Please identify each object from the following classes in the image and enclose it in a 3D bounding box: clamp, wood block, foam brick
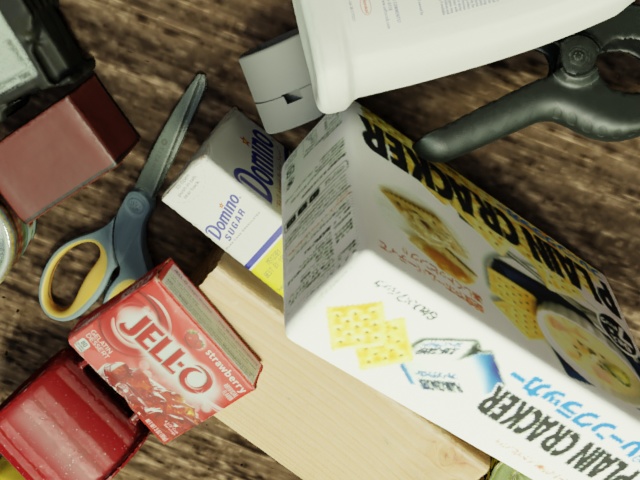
[{"bbox_3d":[0.133,-0.106,0.591,0.171,0.039,0.120,-3,88,-3],"label":"clamp"},{"bbox_3d":[0.002,0.087,0.680,0.206,0.090,0.091,37,115,-8],"label":"wood block"},{"bbox_3d":[-0.161,-0.057,0.663,0.078,0.053,0.051,-30,107,19],"label":"foam brick"}]

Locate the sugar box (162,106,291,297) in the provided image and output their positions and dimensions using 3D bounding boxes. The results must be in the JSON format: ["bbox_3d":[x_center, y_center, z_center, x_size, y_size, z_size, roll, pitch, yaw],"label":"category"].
[{"bbox_3d":[-0.004,0.001,0.640,0.176,0.093,0.048,41,113,-10],"label":"sugar box"}]

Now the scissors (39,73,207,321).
[{"bbox_3d":[-0.108,-0.005,0.693,0.096,0.016,0.202,46,112,-1],"label":"scissors"}]

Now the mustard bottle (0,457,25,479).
[{"bbox_3d":[-0.174,0.243,0.796,0.191,0.058,0.096,31,114,-6],"label":"mustard bottle"}]

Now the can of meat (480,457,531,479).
[{"bbox_3d":[0.129,0.160,0.694,0.057,0.084,0.102,17,116,1],"label":"can of meat"}]

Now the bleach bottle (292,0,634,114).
[{"bbox_3d":[0.112,-0.140,0.548,0.251,0.068,0.102,-12,82,-2],"label":"bleach bottle"}]

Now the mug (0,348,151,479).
[{"bbox_3d":[-0.165,0.121,0.727,0.117,0.093,0.081,-40,98,10],"label":"mug"}]

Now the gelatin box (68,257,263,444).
[{"bbox_3d":[-0.089,0.065,0.618,0.073,0.030,0.089,-33,105,22],"label":"gelatin box"}]
